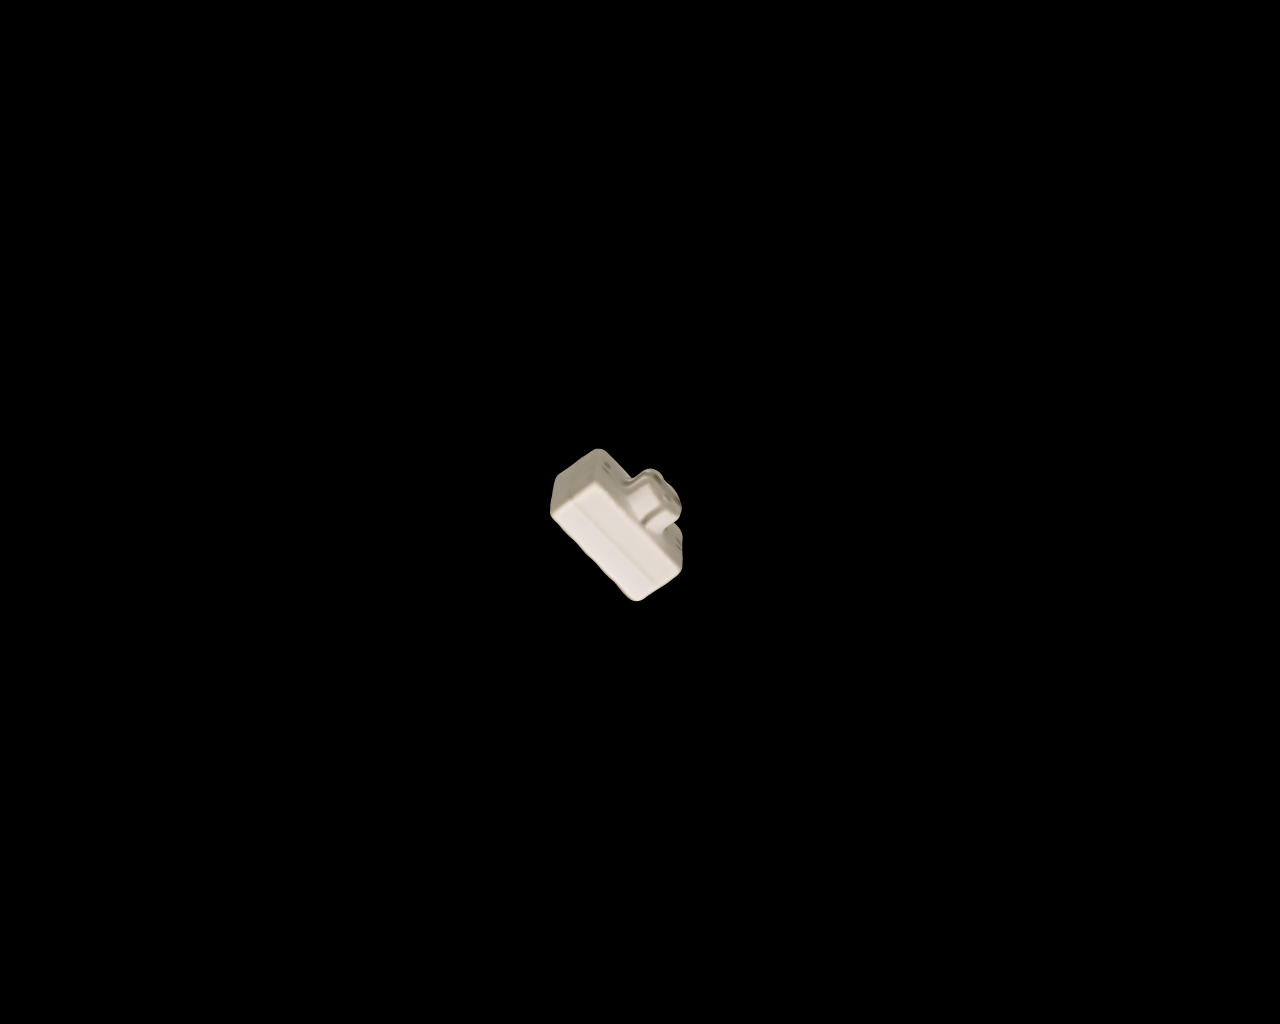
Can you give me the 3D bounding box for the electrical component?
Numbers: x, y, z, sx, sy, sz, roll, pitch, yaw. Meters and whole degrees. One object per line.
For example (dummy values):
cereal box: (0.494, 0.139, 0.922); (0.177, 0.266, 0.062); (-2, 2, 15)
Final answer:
electrical component: (0.001, -0.003, 0.650); (0.075, 0.083, 0.047); (-36, 24, 18)
